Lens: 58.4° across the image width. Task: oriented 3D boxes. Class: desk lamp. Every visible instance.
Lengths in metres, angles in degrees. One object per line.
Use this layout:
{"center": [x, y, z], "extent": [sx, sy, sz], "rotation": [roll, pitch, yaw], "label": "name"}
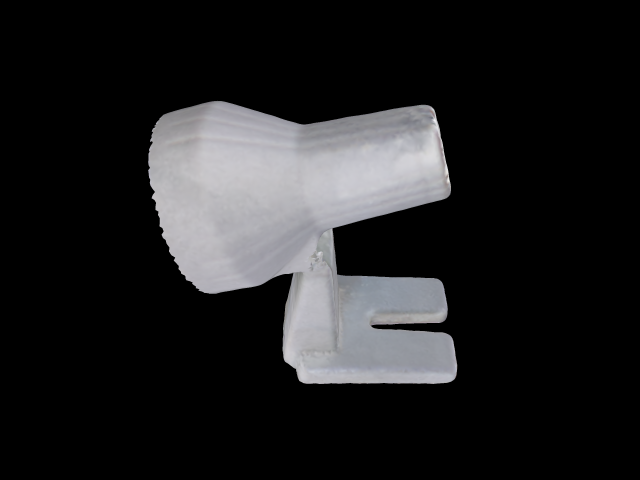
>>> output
{"center": [0.004, 0.001, 0.400], "extent": [0.203, 0.214, 0.118], "rotation": [0, 46, 0], "label": "desk lamp"}
